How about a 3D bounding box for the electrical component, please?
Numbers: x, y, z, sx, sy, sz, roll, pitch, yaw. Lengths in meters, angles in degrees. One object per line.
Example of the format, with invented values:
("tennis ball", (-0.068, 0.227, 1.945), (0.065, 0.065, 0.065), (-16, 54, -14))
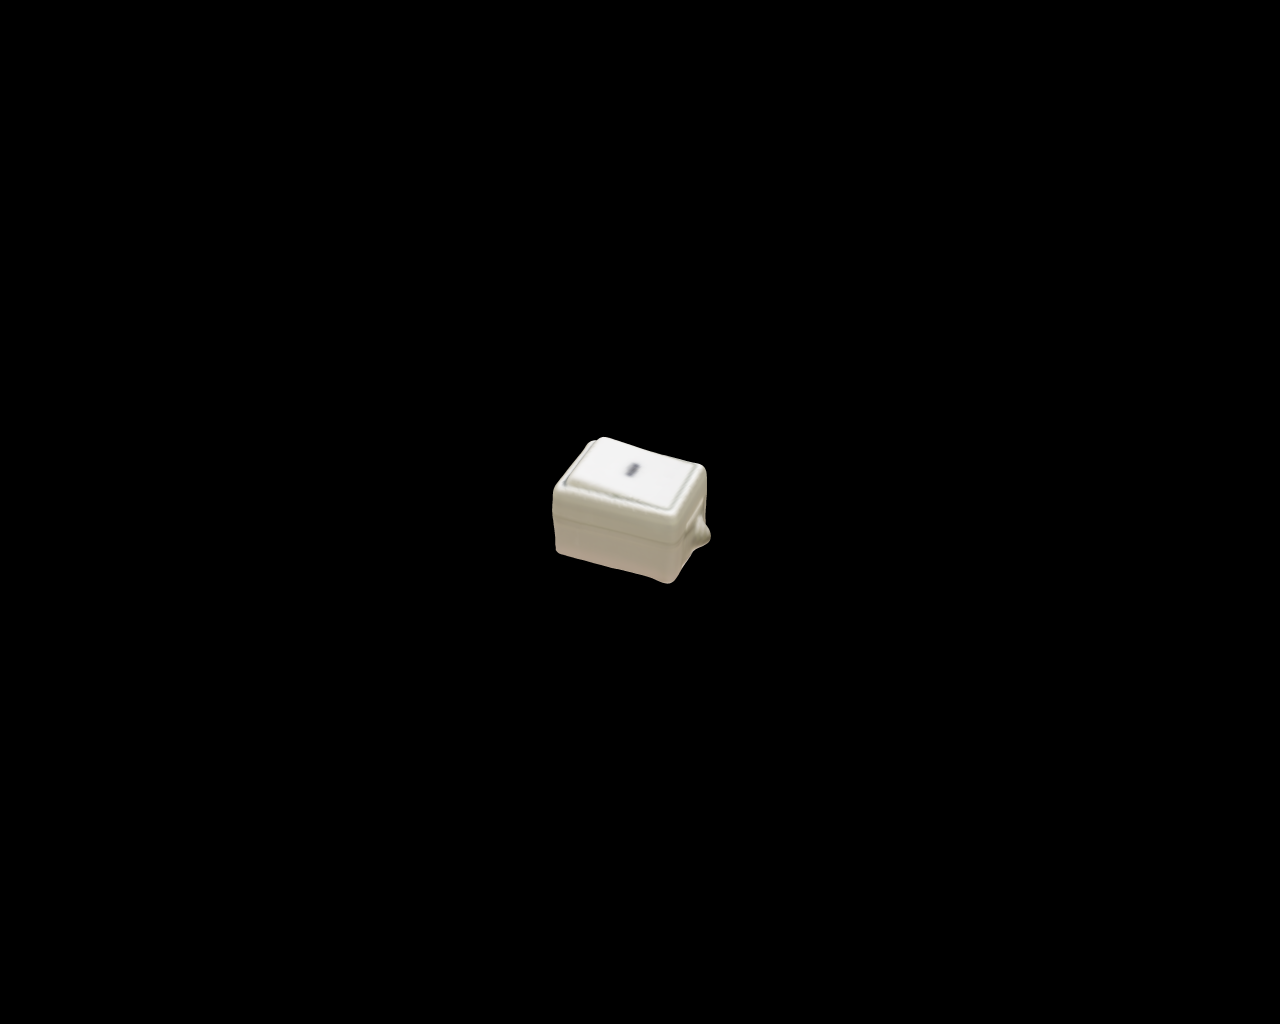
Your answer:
("electrical component", (0.001, -0.003, 0.650), (0.096, 0.061, 0.062), (14, 40, 17))
